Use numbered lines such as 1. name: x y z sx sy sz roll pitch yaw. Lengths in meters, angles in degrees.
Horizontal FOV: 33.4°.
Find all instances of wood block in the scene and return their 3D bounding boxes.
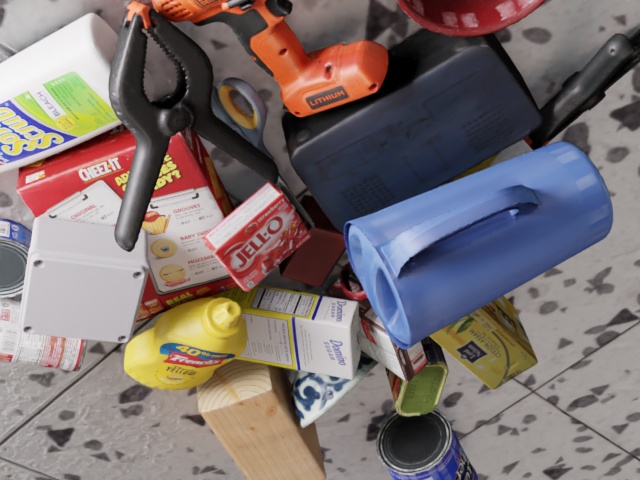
1. wood block: -0.071 0.218 1.296 0.090 0.091 0.206 -19 135 6

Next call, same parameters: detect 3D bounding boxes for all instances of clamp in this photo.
1. clamp: -0.119 -0.107 0.928 0.164 0.036 0.210 -21 119 -25
2. clamp: 0.264 -0.151 1.035 0.120 0.039 0.172 -22 164 -41

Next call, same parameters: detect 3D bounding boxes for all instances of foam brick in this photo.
1. foam brick: -0.007 0.001 1.128 0.051 0.053 0.078 14 128 -24

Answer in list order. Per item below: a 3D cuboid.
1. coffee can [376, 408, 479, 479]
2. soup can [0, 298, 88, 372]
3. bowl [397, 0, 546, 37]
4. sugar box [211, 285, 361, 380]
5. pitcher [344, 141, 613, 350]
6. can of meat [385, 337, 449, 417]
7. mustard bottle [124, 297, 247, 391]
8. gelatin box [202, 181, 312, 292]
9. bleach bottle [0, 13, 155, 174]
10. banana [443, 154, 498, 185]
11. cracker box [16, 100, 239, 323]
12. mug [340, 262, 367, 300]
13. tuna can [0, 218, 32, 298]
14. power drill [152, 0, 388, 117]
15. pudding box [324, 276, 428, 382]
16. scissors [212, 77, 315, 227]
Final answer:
1. coffee can: 0.144 0.298 1.412 0.103 0.103 0.140 -21 134 8
2. soup can: -0.306 0.102 1.148 0.102 0.068 0.069 11 130 -21
3. bowl: 0.132 -0.256 0.907 0.162 0.055 0.162 -6 134 -7
4. sugar box: -0.044 0.097 1.173 0.176 0.048 0.093 7 136 11
5. pitcher: 0.155 -0.006 1.020 0.242 0.149 0.145 -25 117 -11
6. can of meat: 0.113 0.148 1.274 0.057 0.084 0.102 -2 134 -12
7. mustard bottle: -0.130 0.105 1.118 0.096 0.058 0.192 16 150 -24
8. gelatin box: -0.061 -0.002 1.043 0.089 0.030 0.073 -41 137 -6
9. bleach bottle: -0.279 -0.104 0.961 0.251 0.068 0.102 -26 133 16
10. banana: 0.156 -0.056 1.123 0.069 0.037 0.198 -15 139 -23
11. cracker box: -0.174 -0.023 1.055 0.164 0.072 0.213 -19 134 5
12. mug: 0.073 0.025 1.147 0.117 0.081 0.093 -28 133 14
13. tuna can: -0.328 0.019 1.086 0.086 0.034 0.086 -6 134 -7
14. power drill: -0.023 -0.190 0.901 0.185 0.057 0.187 -12 141 38
15. pudding box: 0.062 0.098 1.197 0.039 0.114 0.090 -41 138 -18
16. scissors: -0.049 -0.085 1.004 0.201 0.016 0.096 43 150 -21
